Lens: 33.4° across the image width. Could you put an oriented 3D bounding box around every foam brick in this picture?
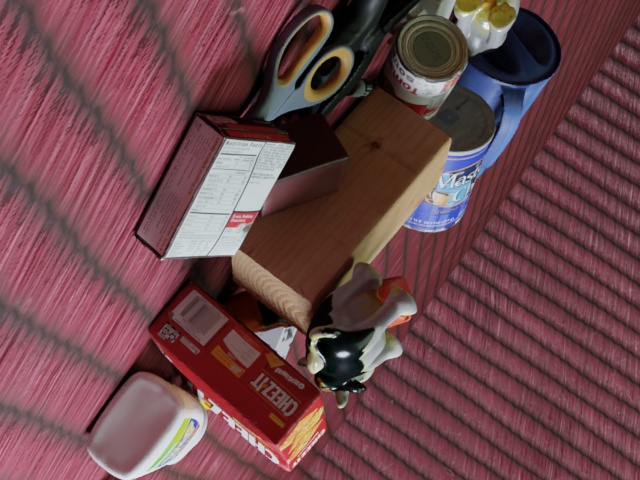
[{"bbox_3d":[-0.024,-0.064,0.899,0.078,0.053,0.051,-19,154,-17],"label":"foam brick"}]

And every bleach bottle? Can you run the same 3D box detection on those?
[{"bbox_3d":[-0.160,0.191,1.110,0.102,0.068,0.250,-53,170,-3],"label":"bleach bottle"}]

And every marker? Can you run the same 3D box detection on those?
[{"bbox_3d":[0.062,-0.150,1.071,0.120,0.020,0.020,-5,131,-55],"label":"marker"}]

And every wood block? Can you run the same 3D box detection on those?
[{"bbox_3d":[0.020,-0.026,0.967,0.206,0.091,0.090,-49,167,-20],"label":"wood block"}]

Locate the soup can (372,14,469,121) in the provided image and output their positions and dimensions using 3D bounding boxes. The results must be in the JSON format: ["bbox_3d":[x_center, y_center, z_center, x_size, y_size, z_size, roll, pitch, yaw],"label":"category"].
[{"bbox_3d":[0.091,-0.154,0.980,0.068,0.068,0.102,-51,177,-19],"label":"soup can"}]

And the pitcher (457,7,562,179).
[{"bbox_3d":[0.199,-0.168,1.354,0.149,0.145,0.243,-40,165,-31],"label":"pitcher"}]

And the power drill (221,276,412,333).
[{"bbox_3d":[0.014,0.064,1.133,0.185,0.057,0.187,-17,163,40],"label":"power drill"}]

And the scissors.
[{"bbox_3d":[-0.039,-0.094,0.855,0.096,0.016,0.202,11,116,-51],"label":"scissors"}]

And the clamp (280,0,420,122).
[{"bbox_3d":[0.036,-0.184,0.904,0.210,0.036,0.164,-52,166,2],"label":"clamp"}]

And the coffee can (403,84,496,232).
[{"bbox_3d":[0.129,-0.091,1.192,0.102,0.103,0.140,-47,162,-33],"label":"coffee can"}]

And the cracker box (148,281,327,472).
[{"bbox_3d":[-0.076,0.144,1.054,0.072,0.164,0.214,-48,166,-14],"label":"cracker box"}]

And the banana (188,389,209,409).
[{"bbox_3d":[-0.120,0.169,1.274,0.197,0.037,0.070,-18,121,-74],"label":"banana"}]

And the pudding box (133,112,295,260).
[{"bbox_3d":[-0.079,-0.040,0.809,0.089,0.039,0.114,-1,125,-56],"label":"pudding box"}]
